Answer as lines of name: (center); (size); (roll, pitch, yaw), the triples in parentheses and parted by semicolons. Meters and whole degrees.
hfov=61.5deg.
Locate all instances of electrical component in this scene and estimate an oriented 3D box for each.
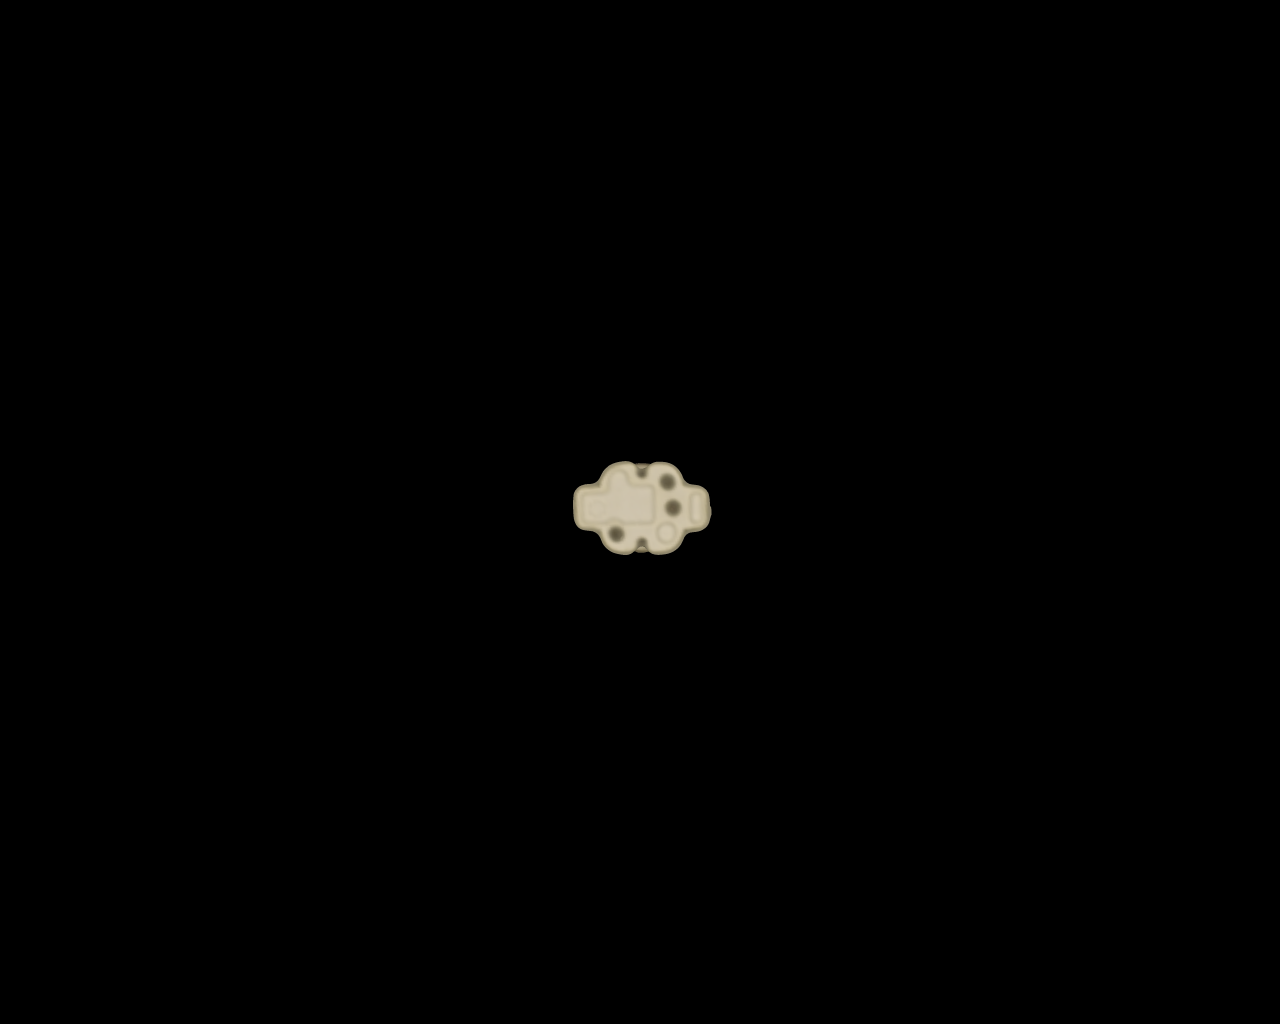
electrical component: (0.001, -0.003, 0.650); (0.078, 0.058, 0.057); (0, 0, 0)
